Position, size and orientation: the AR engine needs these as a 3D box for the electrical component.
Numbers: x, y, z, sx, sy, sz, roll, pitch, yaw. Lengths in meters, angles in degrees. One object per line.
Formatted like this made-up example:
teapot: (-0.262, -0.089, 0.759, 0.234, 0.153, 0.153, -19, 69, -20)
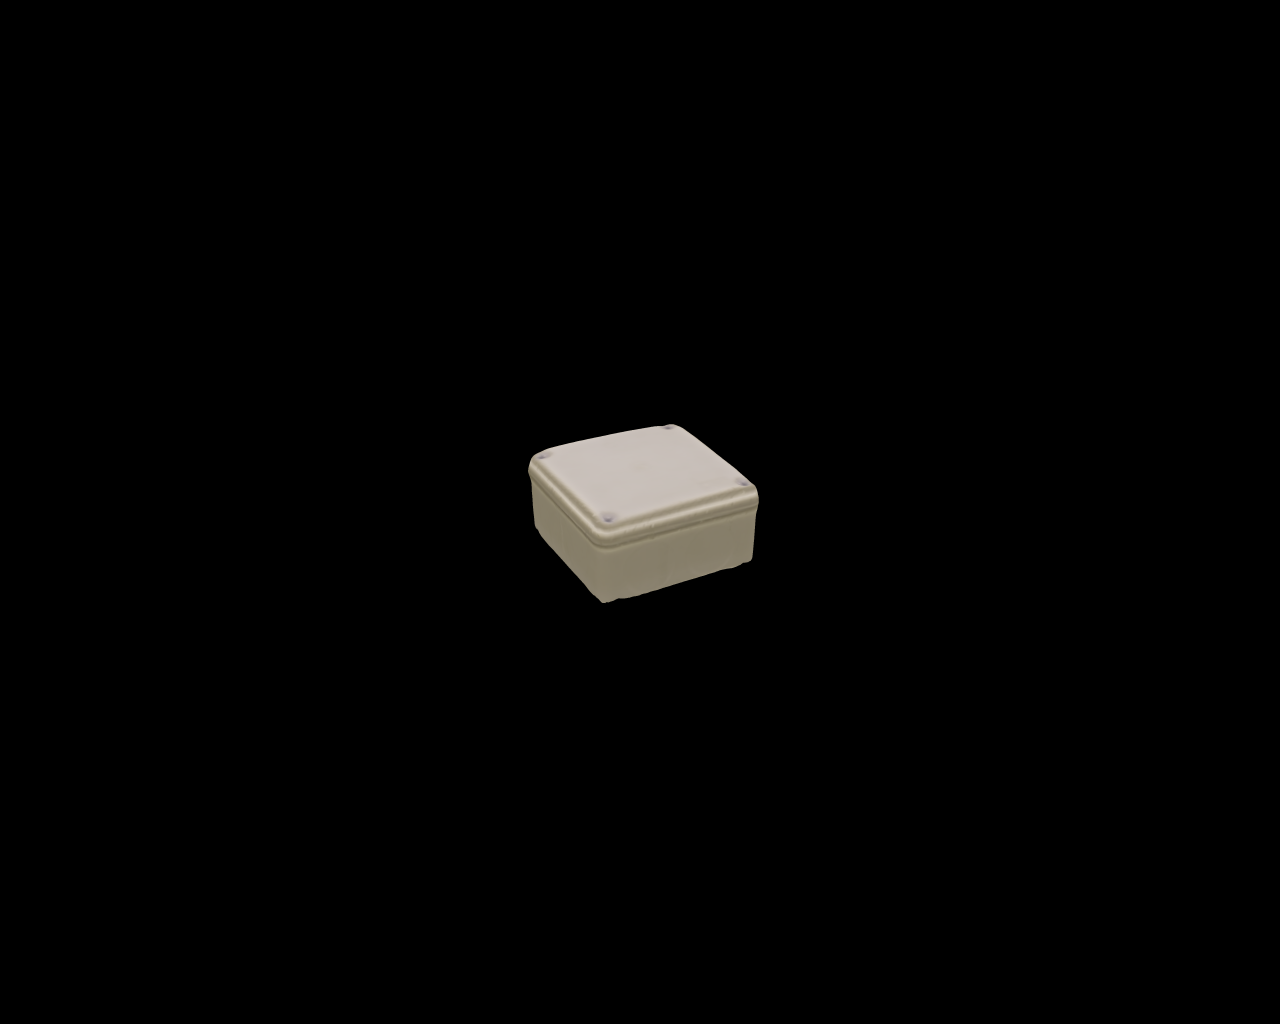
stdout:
electrical component: (0.001, -0.003, 0.650, 0.109, 0.056, 0.109, -14, 32, -24)
